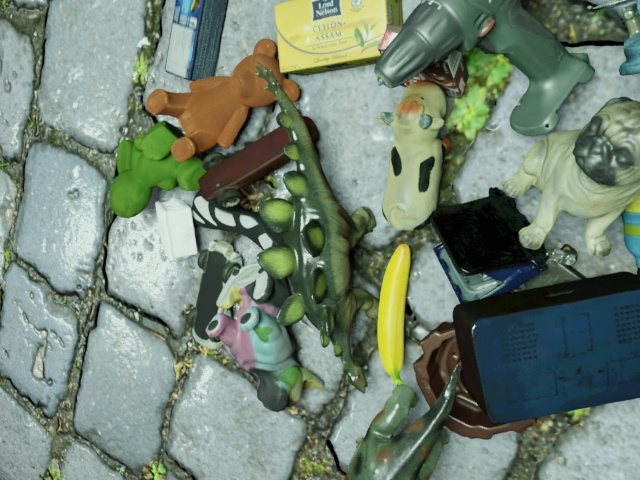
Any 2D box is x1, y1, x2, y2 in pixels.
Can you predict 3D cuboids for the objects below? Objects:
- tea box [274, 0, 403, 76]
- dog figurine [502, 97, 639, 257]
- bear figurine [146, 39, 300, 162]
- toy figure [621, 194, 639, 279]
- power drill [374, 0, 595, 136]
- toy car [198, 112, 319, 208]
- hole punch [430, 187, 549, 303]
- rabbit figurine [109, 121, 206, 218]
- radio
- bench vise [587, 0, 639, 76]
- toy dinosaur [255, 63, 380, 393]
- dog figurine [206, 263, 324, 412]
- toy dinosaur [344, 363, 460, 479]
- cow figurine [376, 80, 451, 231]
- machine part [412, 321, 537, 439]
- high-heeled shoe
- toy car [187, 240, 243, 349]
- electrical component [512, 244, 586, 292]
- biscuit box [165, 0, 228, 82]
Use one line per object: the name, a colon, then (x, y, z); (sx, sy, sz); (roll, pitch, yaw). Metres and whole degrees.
tea box: (0.026, -0.289, 0.745); (0.170, 0.068, 0.098); (-2, 100, 30)
dog figurine: (0.282, -0.094, 0.554); (0.121, 0.172, 0.190); (-2, 145, -4)
bear figurine: (-0.141, -0.213, 0.815); (0.196, 0.132, 0.120); (-24, 94, 29)
toy figure: (0.374, -0.043, 0.589); (0.082, 0.089, 0.180); (-4, 95, 15)
power drill: (0.191, -0.206, 0.589); (0.207, 0.086, 0.232); (37, 92, -22)
toy car: (-0.093, -0.122, 0.823); (0.202, 0.053, 0.089); (-31, 70, 8)
hole punch: (0.208, 0.014, 0.679); (0.116, 0.142, 0.092); (-14, 137, -4)
rabbit figurine: (-0.296, -0.120, 0.907); (0.170, 0.121, 0.159); (-44, 45, 2)
radio: (0.282, 0.124, 0.625); (0.230, 0.073, 0.131); (-10, 99, -1)
bench vise: (0.355, -0.186, 0.513); (0.129, 0.223, 0.240); (-20, 102, 29)
toy dinosaur: (-0.002, -0.002, 0.745); (0.105, 0.198, 0.470); (-11, 96, 27)
dog figurine: (-0.075, 0.165, 0.880); (0.109, 0.191, 0.219); (-16, 126, 28)
toy dinosaur: (0.085, 0.335, 0.738); (0.131, 0.192, 0.404); (21, 135, 14)
cow figurine: (0.121, -0.106, 0.696); (0.086, 0.127, 0.194); (13, 108, 23)
machine part: (0.220, 0.184, 0.741); (0.180, 0.056, 0.179); (7, 105, 28)
high-heeled shoe: (-0.120, 0.000, 0.880); (0.145, 0.086, 0.249); (-46, 73, 32)
toy car: (-0.184, 0.096, 0.948); (0.074, 0.056, 0.201); (25, 110, 29)
electrical component: (0.292, 0.055, 0.680); (0.078, 0.045, 0.102); (47, 118, 15)
biscuit box: (-0.191, -0.359, 0.855); (0.059, 0.063, 0.202); (25, 110, 24)
